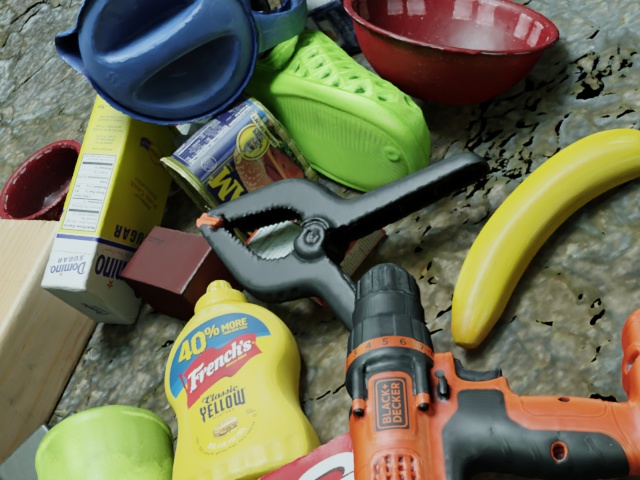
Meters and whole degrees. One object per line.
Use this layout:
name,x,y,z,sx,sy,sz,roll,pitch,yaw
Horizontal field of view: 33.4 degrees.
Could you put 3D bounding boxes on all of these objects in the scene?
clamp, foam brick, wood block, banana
clamp,0.003,0.014,0.734,0.210,0.036,0.164,3,66,28
foam brick,-0.105,0.029,0.832,0.078,0.051,0.053,13,61,43
wood block,-0.260,0.092,0.856,0.091,0.090,0.206,2,55,30
banana,0.148,-0.013,0.690,0.198,0.037,0.070,-40,40,-1

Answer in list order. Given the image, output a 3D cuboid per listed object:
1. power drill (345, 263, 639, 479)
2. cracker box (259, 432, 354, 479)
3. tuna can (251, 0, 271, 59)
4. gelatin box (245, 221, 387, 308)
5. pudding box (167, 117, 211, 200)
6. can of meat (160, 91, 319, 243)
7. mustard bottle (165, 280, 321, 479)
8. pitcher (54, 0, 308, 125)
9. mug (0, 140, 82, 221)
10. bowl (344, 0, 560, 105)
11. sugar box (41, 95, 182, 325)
power drill,0.107,0.078,0.582,0.188,0.057,0.184,-7,45,7
cracker box,-0.034,0.223,0.586,0.214,0.072,0.164,-30,41,10
tuna can,-0.081,-0.202,0.997,0.034,0.086,0.086,3,56,36
gelatin box,-0.005,0.001,0.799,0.073,0.030,0.089,-51,42,-11
pudding box,-0.132,-0.096,0.976,0.090,0.039,0.113,-36,39,5
can of meat,-0.060,-0.053,0.835,0.084,0.102,0.058,-45,40,-10
mustard bottle,-0.058,0.099,0.728,0.096,0.058,0.191,-27,42,11
pitcher,-0.109,-0.210,0.863,0.145,0.149,0.243,-46,29,26
mug,-0.217,-0.023,0.938,0.093,0.081,0.117,-43,40,-4
bowl,0.094,-0.144,0.802,0.162,0.055,0.162,6,29,-4
sugar box,-0.164,-0.027,0.864,0.048,0.093,0.176,2,70,19
